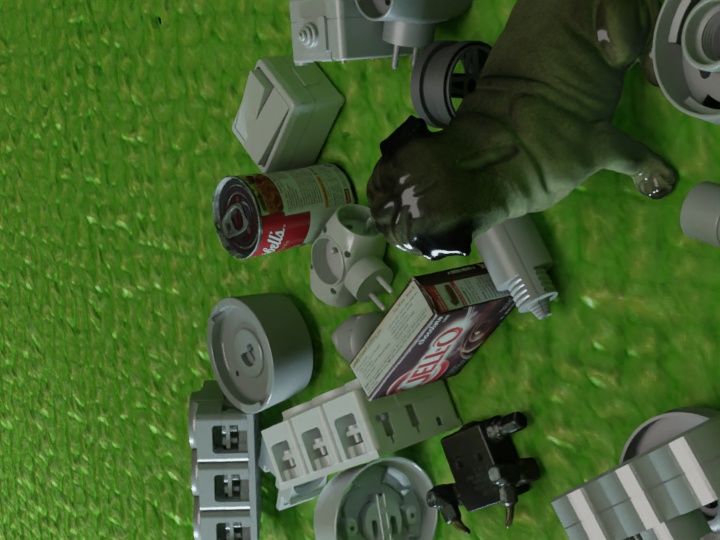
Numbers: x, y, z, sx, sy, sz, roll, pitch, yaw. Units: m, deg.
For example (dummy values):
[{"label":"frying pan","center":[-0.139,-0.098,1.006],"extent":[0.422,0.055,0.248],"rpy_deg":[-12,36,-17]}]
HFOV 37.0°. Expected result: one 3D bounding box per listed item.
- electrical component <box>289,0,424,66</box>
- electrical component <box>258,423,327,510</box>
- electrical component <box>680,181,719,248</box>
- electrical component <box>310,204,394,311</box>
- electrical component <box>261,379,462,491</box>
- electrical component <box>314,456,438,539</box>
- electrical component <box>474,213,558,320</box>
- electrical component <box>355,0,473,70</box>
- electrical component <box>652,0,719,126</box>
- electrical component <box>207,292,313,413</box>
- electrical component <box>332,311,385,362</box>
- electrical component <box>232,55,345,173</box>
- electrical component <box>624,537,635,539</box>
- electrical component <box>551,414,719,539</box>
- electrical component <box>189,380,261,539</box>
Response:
[{"label":"electrical component","center":[-0.008,-0.184,0.791],"extent":[0.062,0.096,0.061],"rpy_deg":[10,108,50]},{"label":"electrical component","center":[-0.062,0.180,1.011],"extent":[0.064,0.042,0.081],"rpy_deg":[37,126,43]},{"label":"electrical component","center":[0.216,-0.027,0.608],"extent":[0.065,0.044,0.044],"rpy_deg":[28,121,49]},{"label":"electrical component","center":[0.000,0.000,0.878],"extent":[0.079,0.044,0.077],"rpy_deg":[48,134,31]},{"label":"electrical component","center":[-0.004,0.126,0.883],"extent":[0.150,0.089,0.061],"rpy_deg":[-31,77,50]},{"label":"electrical component","center":[0.013,0.205,0.882],"extent":[0.064,0.099,0.099],"rpy_deg":[-22,83,58]},{"label":"electrical component","center":[0.110,-0.004,0.742],"extent":[0.043,0.043,0.081],"rpy_deg":[-41,69,48]},{"label":"electrical component","center":[0.036,-0.180,0.754],"extent":[0.043,0.077,0.079],"rpy_deg":[31,123,42]},{"label":"electrical component","center":[0.212,-0.123,0.584],"extent":[0.099,0.064,0.099],"rpy_deg":[-6,83,56]},{"label":"electrical component","center":[-0.087,0.072,0.993],"extent":[0.108,0.060,0.108],"rpy_deg":[19,115,47]},{"label":"electrical component","center":[0.000,0.058,0.897],"extent":[0.062,0.048,0.048],"rpy_deg":[0,101,58]},{"label":"electrical component","center":[-0.067,-0.126,0.910],"extent":[0.061,0.061,0.096],"rpy_deg":[54,136,26]},{"label":"electrical component","center":[0.167,0.205,0.718],"extent":[0.061,0.062,0.096],"rpy_deg":[50,135,30]},{"label":"electrical component","center":[0.176,0.140,0.616],"extent":[0.138,0.052,0.073],"rpy_deg":[-44,66,48]},{"label":"electrical component","center":[-0.131,0.192,1.049],"extent":[0.089,0.062,0.150],"rpy_deg":[-99,9,-73]}]
